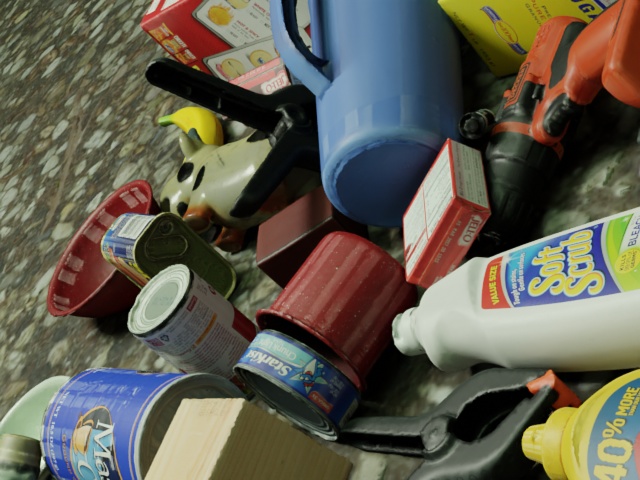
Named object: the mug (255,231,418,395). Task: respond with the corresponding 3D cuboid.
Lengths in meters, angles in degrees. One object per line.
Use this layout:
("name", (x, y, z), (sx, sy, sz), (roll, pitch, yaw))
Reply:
("mug", (0.011, 0.051, 0.757), (0.081, 0.093, 0.117), (-53, 8, -21))

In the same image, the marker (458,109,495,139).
("marker", (0.117, -0.086, 0.788), (0.020, 0.020, 0.121), (-36, -1, 15))

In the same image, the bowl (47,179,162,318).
("bowl", (-0.201, 0.020, 1.065), (0.162, 0.055, 0.162), (-36, 33, 27))

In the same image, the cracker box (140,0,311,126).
("cracker box", (-0.045, -0.217, 1.059), (0.214, 0.164, 0.072), (-18, 42, 39))

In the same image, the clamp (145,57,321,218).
("clamp", (-0.036, -0.099, 0.891), (0.165, 0.209, 0.036), (53, 132, 20))

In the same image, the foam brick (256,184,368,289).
("foam brick", (-0.006, 0.001, 0.862), (0.078, 0.053, 0.051), (-32, 33, 20))

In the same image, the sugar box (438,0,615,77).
("sugar box", (0.187, -0.183, 0.808), (0.177, 0.093, 0.048), (-6, 49, 48))

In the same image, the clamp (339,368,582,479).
("clamp", (0.073, 0.121, 0.639), (0.172, 0.039, 0.120), (-37, 35, 17))

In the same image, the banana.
("banana", (-0.134, -0.098, 1.149), (0.070, 0.037, 0.198), (-37, 31, 11))

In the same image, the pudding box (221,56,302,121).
("pudding box", (-0.027, -0.140, 1.005), (0.090, 0.113, 0.039), (-17, 84, 39))

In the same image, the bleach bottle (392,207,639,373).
("bleach bottle", (0.144, 0.039, 0.624), (0.251, 0.068, 0.102), (-18, 33, 41))

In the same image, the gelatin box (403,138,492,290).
("gelatin box", (0.086, -0.017, 0.731), (0.089, 0.030, 0.073), (-86, 20, -58))

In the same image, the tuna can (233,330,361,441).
("tuna can", (-0.015, 0.098, 0.725), (0.086, 0.086, 0.033), (8, 57, 54))

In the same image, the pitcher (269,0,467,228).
("pitcher", (0.045, -0.133, 0.861), (0.149, 0.145, 0.243), (-10, 47, 12))

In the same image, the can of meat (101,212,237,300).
("can of meat", (-0.137, 0.020, 0.953), (0.057, 0.102, 0.084), (-55, 29, -17))

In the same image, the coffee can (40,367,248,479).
("coffee can", (-0.127, 0.147, 0.786), (0.141, 0.102, 0.102), (-5, 49, 48))

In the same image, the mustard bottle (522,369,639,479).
("mustard bottle", (0.179, 0.105, 0.508), (0.192, 0.058, 0.096), (-5, 52, 48))

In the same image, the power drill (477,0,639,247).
("power drill", (0.170, -0.093, 0.696), (0.184, 0.057, 0.188), (-68, 12, -18))

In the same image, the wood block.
("wood block", (-0.073, 0.207, 0.636), (0.090, 0.090, 0.206), (-14, 47, 57))

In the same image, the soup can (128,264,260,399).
("soup can", (-0.091, 0.075, 0.829), (0.069, 0.102, 0.068), (-32, 33, 23))
